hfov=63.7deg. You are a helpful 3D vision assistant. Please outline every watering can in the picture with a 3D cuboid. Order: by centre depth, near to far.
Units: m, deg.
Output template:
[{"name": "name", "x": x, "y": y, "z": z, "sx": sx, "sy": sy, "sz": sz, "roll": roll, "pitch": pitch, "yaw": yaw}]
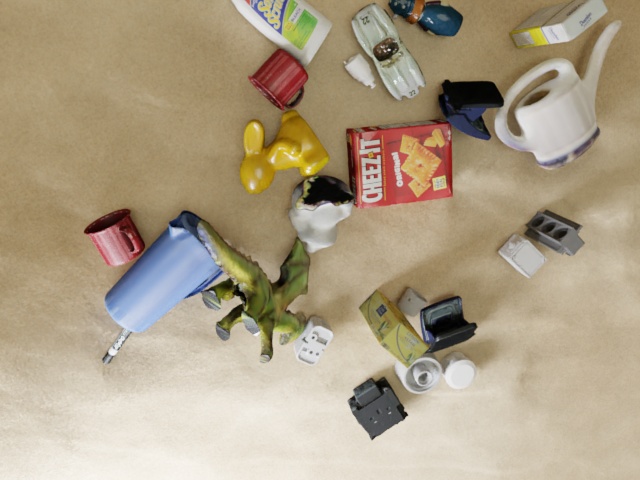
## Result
[{"name": "watering can", "x": 0.541, "y": -0.298, "z": 1.113, "sx": 0.348, "sy": 0.105, "sz": 0.221, "roll": -35, "pitch": 111, "yaw": -1}]

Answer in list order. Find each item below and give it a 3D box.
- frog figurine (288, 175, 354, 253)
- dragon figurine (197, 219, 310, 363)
[{"name": "frog figurine", "x": 0.003, "y": -0.054, "z": 1.083, "sx": 0.138, "sy": 0.125, "sz": 0.156, "roll": -23, "pitch": 148, "yaw": -16}, {"name": "dragon figurine", "x": -0.108, "y": 0.083, "z": 1.050, "sx": 0.247, "sy": 0.122, "sz": 0.401, "roll": -45, "pitch": 136, "yaw": -43}]
